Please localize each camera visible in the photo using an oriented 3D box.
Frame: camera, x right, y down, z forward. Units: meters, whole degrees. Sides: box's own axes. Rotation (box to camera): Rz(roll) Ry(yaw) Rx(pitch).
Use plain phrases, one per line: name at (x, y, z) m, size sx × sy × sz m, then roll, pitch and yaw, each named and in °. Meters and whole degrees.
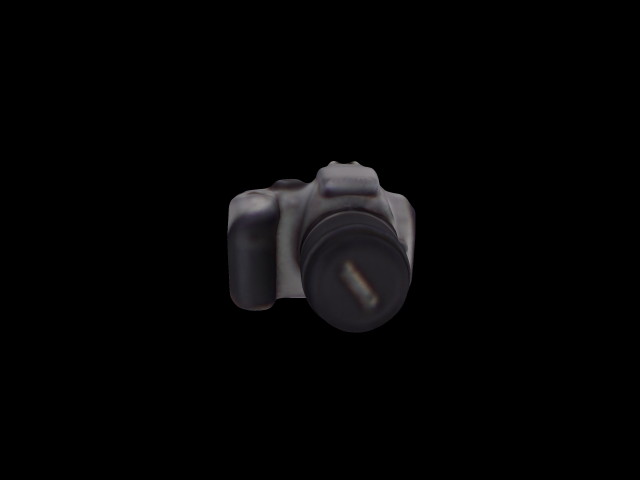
camera at (0.004, 0.001, 0.400) m, size 0.143 × 0.101 × 0.136 m, roll -1°, pitch 15°, yaw -3°
